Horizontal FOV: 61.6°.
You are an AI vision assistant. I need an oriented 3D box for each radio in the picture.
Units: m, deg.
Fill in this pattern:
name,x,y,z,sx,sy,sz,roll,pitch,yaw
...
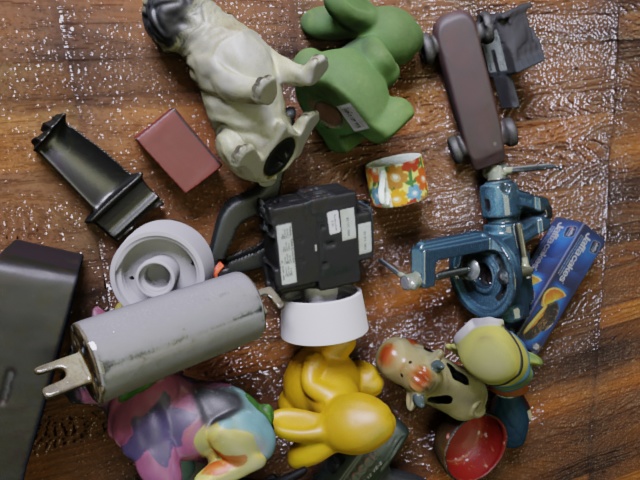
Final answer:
name,x,y,z,sx,sy,sz,roll,pitch,yaw
radio,-0.299,0.118,0.530,0.073,0.131,0.229,16,96,-23

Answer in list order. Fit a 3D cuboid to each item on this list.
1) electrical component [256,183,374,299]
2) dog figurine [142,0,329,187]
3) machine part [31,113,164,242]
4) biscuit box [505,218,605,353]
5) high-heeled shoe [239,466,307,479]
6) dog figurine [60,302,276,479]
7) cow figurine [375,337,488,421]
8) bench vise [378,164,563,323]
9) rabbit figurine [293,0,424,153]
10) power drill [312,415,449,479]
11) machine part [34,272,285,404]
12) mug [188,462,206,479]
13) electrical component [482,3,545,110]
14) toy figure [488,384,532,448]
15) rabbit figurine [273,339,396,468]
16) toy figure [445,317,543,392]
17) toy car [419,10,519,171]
name,x,y,z,sx,sy,sz,roll,pitch,yaw
electrical component,-0.001,-0.002,0.620,0.134,0.058,0.114,-10,113,-21
dog figurine,-0.105,-0.162,0.563,0.121,0.191,0.172,-30,149,-49
machine part,-0.238,-0.066,0.564,0.084,0.039,0.138,-39,115,-3
biscuit box,0.341,0.066,0.807,0.062,0.059,0.202,31,90,-25
high-heeled shoe,-0.091,0.334,0.631,0.145,0.086,0.248,-18,144,-30
dog figurine,-0.166,0.160,0.576,0.192,0.108,0.219,-23,89,0
cow figurine,0.152,0.190,0.726,0.194,0.127,0.085,32,86,-27
bench vise,0.207,0.012,0.710,0.240,0.129,0.223,-10,108,-27
rabbit figurine,0.045,-0.208,0.619,0.159,0.121,0.170,43,67,-17
power drill,0.081,0.373,0.767,0.207,0.086,0.232,34,85,-11
machine part,-0.142,0.087,0.518,0.243,0.079,0.079,-18,109,-36
mug,-0.144,0.275,0.662,0.109,0.081,0.107,33,80,-16
electrical component,0.246,-0.234,0.693,0.048,0.075,0.119,-27,105,-12
toy figure,0.290,0.242,0.831,0.064,0.058,0.154,-9,100,-26
rabbit figurine,0.016,0.197,0.650,0.162,0.173,0.121,-29,115,-17
toy figure,0.241,0.158,0.714,0.082,0.089,0.180,-47,137,2
toy car,0.192,-0.189,0.690,0.089,0.053,0.202,-20,111,7
